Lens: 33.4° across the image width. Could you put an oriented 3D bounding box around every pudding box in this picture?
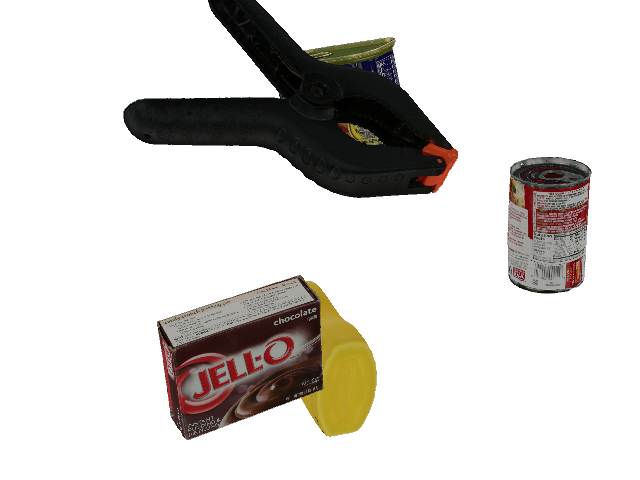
[{"bbox_3d":[-0.055,0.083,0.759,0.113,0.090,0.039,-19,42,-21],"label":"pudding box"}]

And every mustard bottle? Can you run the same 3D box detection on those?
[{"bbox_3d":[-0.011,0.092,0.991,0.058,0.096,0.192,-8,26,-20],"label":"mustard bottle"}]

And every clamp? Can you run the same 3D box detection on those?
[{"bbox_3d":[-0.015,-0.065,0.564,0.171,0.120,0.039,30,-29,8],"label":"clamp"}]

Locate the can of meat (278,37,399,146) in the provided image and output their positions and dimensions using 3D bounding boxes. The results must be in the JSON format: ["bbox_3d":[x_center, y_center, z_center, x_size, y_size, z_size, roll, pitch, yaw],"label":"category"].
[{"bbox_3d":[0.017,-0.109,0.848,0.102,0.084,0.057,-2,21,33],"label":"can of meat"}]

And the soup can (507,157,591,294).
[{"bbox_3d":[0.197,-0.013,0.924,0.068,0.102,0.068,-3,24,1],"label":"soup can"}]
